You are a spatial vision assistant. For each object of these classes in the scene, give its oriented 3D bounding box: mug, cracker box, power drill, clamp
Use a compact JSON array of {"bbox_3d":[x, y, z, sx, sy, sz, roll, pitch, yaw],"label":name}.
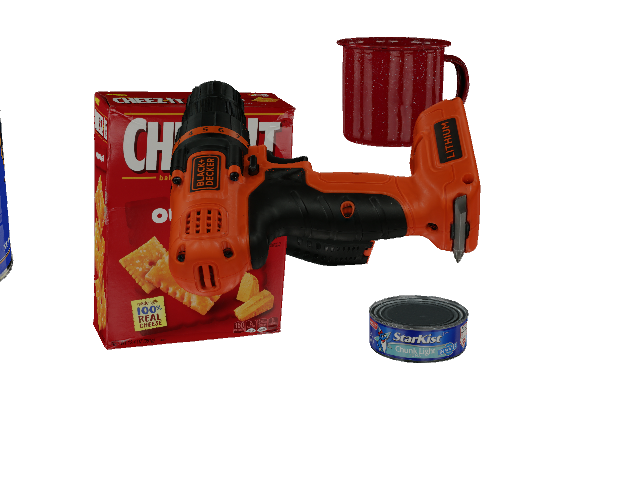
[{"bbox_3d":[0.070,-0.124,0.881,0.117,0.081,0.093,-7,17,-25],"label":"mug"},{"bbox_3d":[-0.112,-0.019,0.933,0.164,0.214,0.072,-3,19,-22],"label":"cracker box"},{"bbox_3d":[-0.001,-0.044,0.664,0.187,0.057,0.184,-5,44,2],"label":"power drill"},{"bbox_3d":[-0.040,-0.005,1.119,0.209,0.036,0.164,14,19,-14],"label":"clamp"}]

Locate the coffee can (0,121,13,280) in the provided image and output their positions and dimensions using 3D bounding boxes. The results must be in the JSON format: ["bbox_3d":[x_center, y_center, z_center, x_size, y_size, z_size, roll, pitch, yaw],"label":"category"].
[{"bbox_3d":[-0.222,-0.048,0.573,0.103,0.140,0.103,3,26,-2],"label":"coffee can"}]

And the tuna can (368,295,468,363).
[{"bbox_3d":[0.085,0.076,0.926,0.086,0.034,0.086,0,15,0],"label":"tuna can"}]
